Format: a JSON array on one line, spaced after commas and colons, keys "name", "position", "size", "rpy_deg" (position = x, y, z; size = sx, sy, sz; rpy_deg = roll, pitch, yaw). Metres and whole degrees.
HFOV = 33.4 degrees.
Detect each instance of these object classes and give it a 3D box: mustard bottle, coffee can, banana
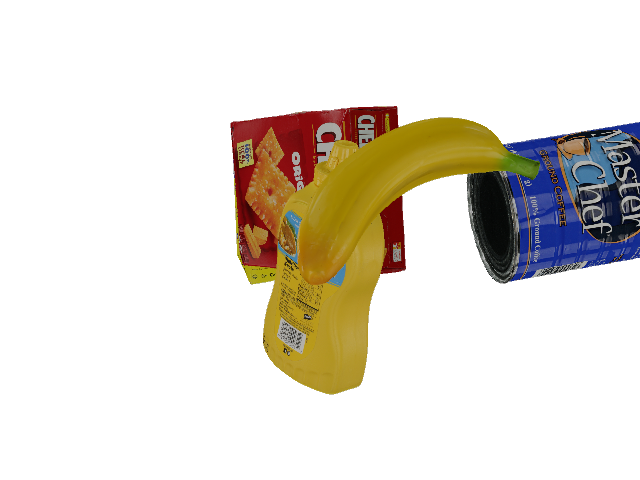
[{"name": "mustard bottle", "position": [0.005, 0.016, 0.826], "size": [0.058, 0.192, 0.096], "rpy_deg": [-10, 29, -38]}, {"name": "coffee can", "position": [0.192, -0.030, 0.792], "size": [0.140, 0.103, 0.103], "rpy_deg": [-10, 1, -8]}, {"name": "banana", "position": [0.047, -0.035, 0.632], "size": [0.197, 0.037, 0.070], "rpy_deg": [-27, 47, -34]}]

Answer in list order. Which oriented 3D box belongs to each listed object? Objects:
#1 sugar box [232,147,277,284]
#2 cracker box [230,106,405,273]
[{"name": "sugar box", "position": [-0.081, -0.044, 1.327], "size": [0.048, 0.176, 0.093], "rpy_deg": [-9, 25, -13]}, {"name": "cracker box", "position": [-0.008, -0.051, 1.112], "size": [0.071, 0.164, 0.214], "rpy_deg": [-7, 6, -36]}]
